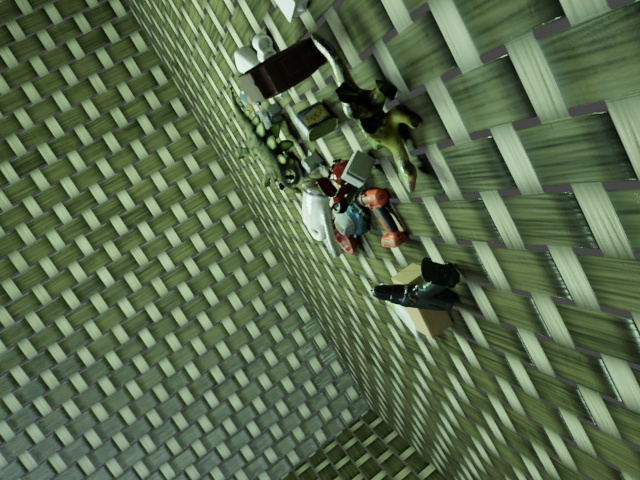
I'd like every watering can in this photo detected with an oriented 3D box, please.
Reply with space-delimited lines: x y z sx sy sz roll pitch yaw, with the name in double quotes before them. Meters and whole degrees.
"watering can" 0.006 -0.093 1.847 0.104 0.220 0.353 -8 26 -20

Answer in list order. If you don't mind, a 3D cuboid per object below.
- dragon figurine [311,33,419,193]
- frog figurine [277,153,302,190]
"dragon figurine" 0.110 -0.289 1.222 0.122 0.414 0.240 -33 -13 -6
"frog figurine" -0.130 -0.298 2.092 0.122 0.135 0.163 -20 35 21
